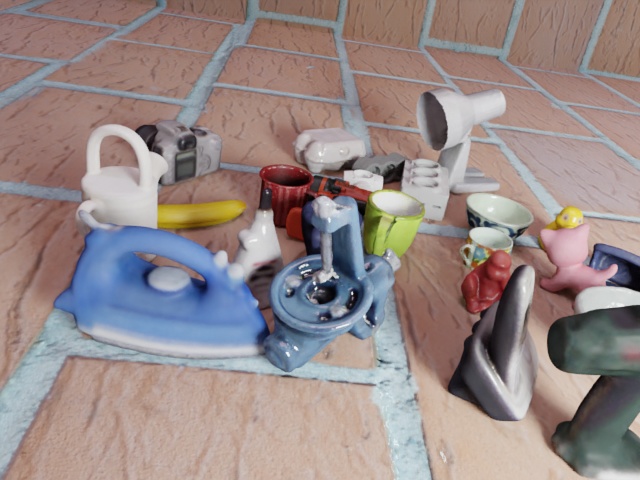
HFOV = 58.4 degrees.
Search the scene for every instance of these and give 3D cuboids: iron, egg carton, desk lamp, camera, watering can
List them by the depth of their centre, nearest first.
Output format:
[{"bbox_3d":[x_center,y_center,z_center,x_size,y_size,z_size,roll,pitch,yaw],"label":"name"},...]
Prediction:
[{"bbox_3d":[-0.170,0.049,0.672,0.258,0.141,0.118,12,29,3],"label":"iron"},{"bbox_3d":[-0.275,-0.070,0.795,0.101,0.194,0.172,6,30,-6],"label":"watering can"},{"bbox_3d":[-0.279,-0.183,1.087,0.136,0.101,0.143,28,34,29],"label":"camera"},{"bbox_3d":[0.294,-0.213,1.199,0.204,0.213,0.117,-5,33,-25],"label":"desk lamp"},{"bbox_3d":[0.021,-0.193,1.228,0.151,0.069,0.107,-12,36,-34],"label":"egg carton"}]

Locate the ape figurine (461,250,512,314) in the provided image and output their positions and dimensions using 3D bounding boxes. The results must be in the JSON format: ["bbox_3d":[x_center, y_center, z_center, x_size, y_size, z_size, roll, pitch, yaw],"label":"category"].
[{"bbox_3d":[0.252,0.057,0.838,0.077,0.092,0.076,18,31,15],"label":"ape figurine"}]

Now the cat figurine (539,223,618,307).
[{"bbox_3d":[0.402,0.033,0.899,0.067,0.118,0.127,-14,37,-36],"label":"cat figurine"}]

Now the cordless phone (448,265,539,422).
[{"bbox_3d":[0.225,0.099,0.660,0.094,0.185,0.148,20,31,18],"label":"cordless phone"}]

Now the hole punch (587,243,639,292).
[{"bbox_3d":[0.492,0.045,0.933,0.108,0.091,0.101,28,34,29],"label":"hole punch"}]

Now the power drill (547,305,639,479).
[{"bbox_3d":[0.333,0.149,0.583,0.229,0.208,0.075,7,30,-5],"label":"power drill"}]

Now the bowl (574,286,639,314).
[{"bbox_3d":[0.414,0.136,0.766,0.167,0.075,0.167,8,29,-4],"label":"bowl"}]

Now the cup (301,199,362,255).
[{"bbox_3d":[0.008,0.003,0.855,0.091,0.095,0.118,17,30,12],"label":"cup"}]

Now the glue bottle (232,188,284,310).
[{"bbox_3d":[-0.077,0.012,0.733,0.078,0.173,0.037,-13,36,-34],"label":"glue bottle"}]

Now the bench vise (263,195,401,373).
[{"bbox_3d":[0.020,0.030,0.683,0.121,0.220,0.208,20,31,18],"label":"bench vise"}]

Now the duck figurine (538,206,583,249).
[{"bbox_3d":[0.447,-0.022,1.042,0.077,0.086,0.105,15,30,9],"label":"duck figurine"}]
